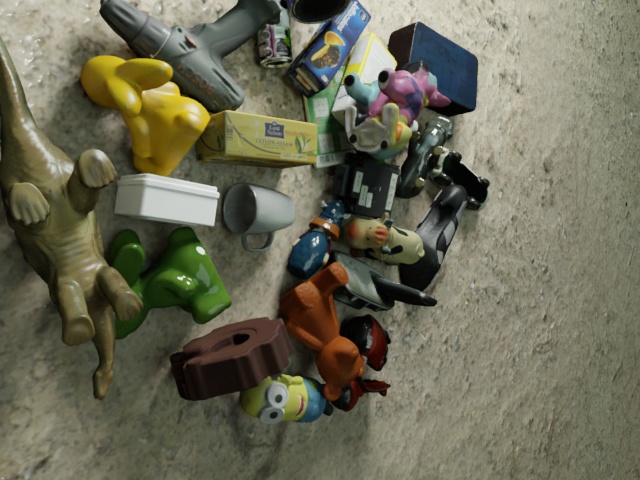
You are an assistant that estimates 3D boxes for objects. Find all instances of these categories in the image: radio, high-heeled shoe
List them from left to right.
[{"bbox_3d":[0.240,-0.354,1.133,0.229,0.073,0.131,10,84,-40],"label":"radio"},{"bbox_3d":[0.245,0.000,1.146,0.145,0.086,0.248,-18,131,-60],"label":"high-heeled shoe"}]

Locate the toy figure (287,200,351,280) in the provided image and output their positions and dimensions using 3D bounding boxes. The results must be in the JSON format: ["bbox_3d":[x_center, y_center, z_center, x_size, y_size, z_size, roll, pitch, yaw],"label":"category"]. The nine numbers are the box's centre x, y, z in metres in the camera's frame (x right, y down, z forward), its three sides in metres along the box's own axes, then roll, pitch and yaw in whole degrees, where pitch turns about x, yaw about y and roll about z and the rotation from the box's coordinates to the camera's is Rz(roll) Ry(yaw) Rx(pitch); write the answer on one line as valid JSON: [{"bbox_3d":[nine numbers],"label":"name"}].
[{"bbox_3d":[-0.003,-0.004,0.951,0.064,0.058,0.154,40,68,-19],"label":"toy figure"}]

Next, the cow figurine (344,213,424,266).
[{"bbox_3d":[0.122,0.005,1.009,0.195,0.127,0.085,16,78,-40],"label":"cow figurine"}]

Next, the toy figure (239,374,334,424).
[{"bbox_3d":[-0.053,0.267,0.904,0.180,0.089,0.082,16,67,-47],"label":"toy figure"}]

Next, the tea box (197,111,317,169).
[{"bbox_3d":[-0.098,-0.154,0.847,0.169,0.098,0.068,-2,93,-40],"label":"tea box"}]

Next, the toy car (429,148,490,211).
[{"bbox_3d":[0.315,-0.133,1.209,0.201,0.056,0.073,31,78,-34],"label":"toy car"}]

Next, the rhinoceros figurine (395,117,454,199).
[{"bbox_3d":[0.213,-0.168,1.093,0.190,0.073,0.112,-60,162,-8],"label":"rhinoceros figurine"}]

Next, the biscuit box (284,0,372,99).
[{"bbox_3d":[0.018,-0.343,0.947,0.062,0.059,0.202,41,60,-24],"label":"biscuit box"}]

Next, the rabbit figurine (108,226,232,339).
[{"bbox_3d":[-0.229,0.065,0.736,0.170,0.121,0.158,-29,116,-20],"label":"rabbit figurine"}]

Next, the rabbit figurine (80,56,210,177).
[{"bbox_3d":[-0.242,-0.176,0.714,0.173,0.162,0.122,40,78,-13],"label":"rabbit figurine"}]

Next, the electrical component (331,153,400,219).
[{"bbox_3d":[0.083,-0.101,1.009,0.134,0.058,0.114,12,89,-42],"label":"electrical component"}]

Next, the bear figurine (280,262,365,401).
[{"bbox_3d":[0.017,0.158,0.901,0.120,0.132,0.196,-27,81,-39],"label":"bear figurine"}]

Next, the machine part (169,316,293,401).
[{"bbox_3d":[-0.126,0.166,0.782,0.179,0.179,0.056,-22,101,-37],"label":"machine part"}]

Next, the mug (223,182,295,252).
[{"bbox_3d":[-0.090,-0.036,0.869,0.107,0.081,0.109,-2,90,-48],"label":"mug"}]

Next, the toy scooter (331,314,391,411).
[{"bbox_3d":[0.092,0.238,1.023,0.135,0.075,0.184,24,79,-36],"label":"toy scooter"}]

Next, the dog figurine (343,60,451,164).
[{"bbox_3d":[0.150,-0.233,0.972,0.219,0.109,0.191,-6,95,-47],"label":"dog figurine"}]

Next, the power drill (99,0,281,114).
[{"bbox_3d":[-0.167,-0.312,0.781,0.231,0.086,0.207,46,73,-34],"label":"power drill"}]

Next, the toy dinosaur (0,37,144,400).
[{"bbox_3d":[-0.309,-0.041,0.612,0.105,0.199,0.470,-17,101,-37],"label":"toy dinosaur"}]

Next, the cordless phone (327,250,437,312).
[{"bbox_3d":[0.105,0.085,0.961,0.146,0.184,0.088,28,78,-36],"label":"cordless phone"}]
